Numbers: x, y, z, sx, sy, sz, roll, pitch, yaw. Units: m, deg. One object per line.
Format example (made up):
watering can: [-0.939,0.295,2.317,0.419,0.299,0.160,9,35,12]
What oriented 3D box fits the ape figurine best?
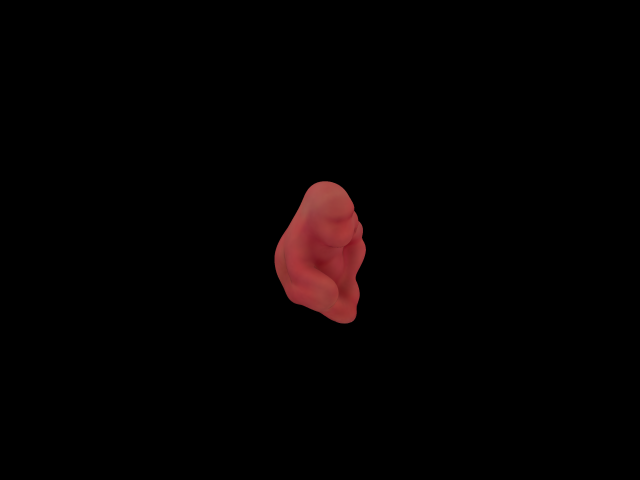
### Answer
ape figurine: [0.004,0.001,0.400,0.076,0.092,0.078,31,51,30]
